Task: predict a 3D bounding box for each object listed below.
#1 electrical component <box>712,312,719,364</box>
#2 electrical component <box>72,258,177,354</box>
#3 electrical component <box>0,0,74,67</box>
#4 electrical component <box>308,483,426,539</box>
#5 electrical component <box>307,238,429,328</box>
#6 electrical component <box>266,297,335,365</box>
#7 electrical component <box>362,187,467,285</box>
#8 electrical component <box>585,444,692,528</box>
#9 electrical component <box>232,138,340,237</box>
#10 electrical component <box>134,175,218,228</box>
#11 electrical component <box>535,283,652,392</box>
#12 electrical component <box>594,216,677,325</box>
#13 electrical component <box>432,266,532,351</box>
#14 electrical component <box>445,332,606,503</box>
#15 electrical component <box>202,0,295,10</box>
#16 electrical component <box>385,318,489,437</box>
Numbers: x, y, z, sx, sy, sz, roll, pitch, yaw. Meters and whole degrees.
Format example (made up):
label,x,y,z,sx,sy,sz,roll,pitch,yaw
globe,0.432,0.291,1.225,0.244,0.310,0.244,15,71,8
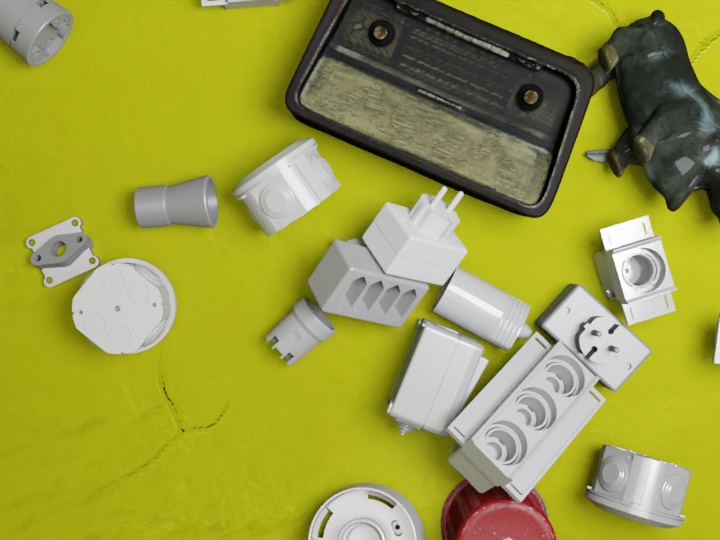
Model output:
label,x,y,z,sx,sy,sz,roll,pitch,yaw
electrical component,0.329,0.060,0.886,0.081,0.064,0.042,8,90,-1
electrical component,-0.196,0.031,0.891,0.080,0.051,0.080,0,91,0
electrical component,-0.272,-0.203,0.885,0.047,0.055,0.055,38,91,3
electrical component,0.005,0.229,0.902,0.099,0.064,0.099,-1,79,6
electrical component,0.000,0.000,0.883,0.083,0.075,0.047,14,122,-37
electrical component,-0.050,0.052,0.898,0.046,0.040,0.040,-42,91,7
electrical component,0.054,-0.034,0.859,0.066,0.047,0.076,12,123,-41
electrical component,0.229,0.177,0.882,0.080,0.080,0.051,16,86,0
electrical component,-0.060,-0.068,0.876,0.080,0.080,0.051,-34,97,1
electrical component,-0.155,-0.054,0.895,0.065,0.044,0.044,-5,91,5
electrical component,0.194,0.056,0.879,0.083,0.075,0.047,42,90,-1
electrical component,0.224,0.000,0.884,0.042,0.064,0.081,-16,90,-4
electrical component,0.106,0.035,0.895,0.081,0.043,0.043,28,91,-1
electrical component,0.129,0.120,0.864,0.078,0.063,0.121,45,60,5
electrical component,-0.092,-0.242,0.879,0.081,0.064,0.042,-5,90,0
electrical component,0.062,0.095,0.887,0.061,0.061,0.096,22,91,0
